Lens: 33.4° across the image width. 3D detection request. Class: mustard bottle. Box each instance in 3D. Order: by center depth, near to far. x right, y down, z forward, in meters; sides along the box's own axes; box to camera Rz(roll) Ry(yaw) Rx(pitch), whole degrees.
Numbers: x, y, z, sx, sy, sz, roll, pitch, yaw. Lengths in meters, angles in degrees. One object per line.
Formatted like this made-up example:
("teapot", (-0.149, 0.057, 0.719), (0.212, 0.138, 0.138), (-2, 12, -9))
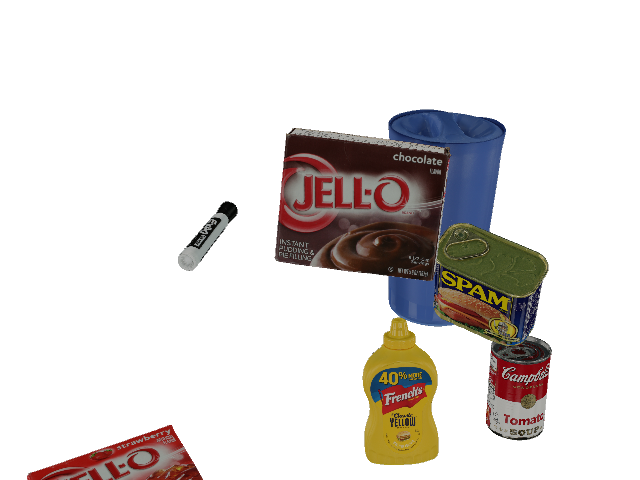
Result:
("mustard bottle", (0.103, 0.192, 1.376), (0.096, 0.192, 0.058), (-2, 15, -1))

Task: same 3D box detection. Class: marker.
("marker", (-0.107, -0.007, 1.032), (0.020, 0.020, 0.121), (0, 26, 17))

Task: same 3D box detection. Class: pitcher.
("pitcher", (0.135, -0.023, 1.249), (0.149, 0.243, 0.145), (-7, 24, -21))

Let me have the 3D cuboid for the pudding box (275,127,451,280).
("pudding box", (0.028, -0.026, 0.732), (0.113, 0.090, 0.039), (7, 17, 4))

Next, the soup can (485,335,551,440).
("soup can", (0.226, 0.168, 1.222), (0.068, 0.102, 0.068), (0, 21, 0))

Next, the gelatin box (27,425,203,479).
("gelatin box", (-0.112, 0.145, 0.595), (0.089, 0.030, 0.073), (-16, 28, -20))

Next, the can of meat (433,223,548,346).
("can of meat", (0.154, 0.043, 0.990), (0.102, 0.084, 0.057), (24, 54, 23))
